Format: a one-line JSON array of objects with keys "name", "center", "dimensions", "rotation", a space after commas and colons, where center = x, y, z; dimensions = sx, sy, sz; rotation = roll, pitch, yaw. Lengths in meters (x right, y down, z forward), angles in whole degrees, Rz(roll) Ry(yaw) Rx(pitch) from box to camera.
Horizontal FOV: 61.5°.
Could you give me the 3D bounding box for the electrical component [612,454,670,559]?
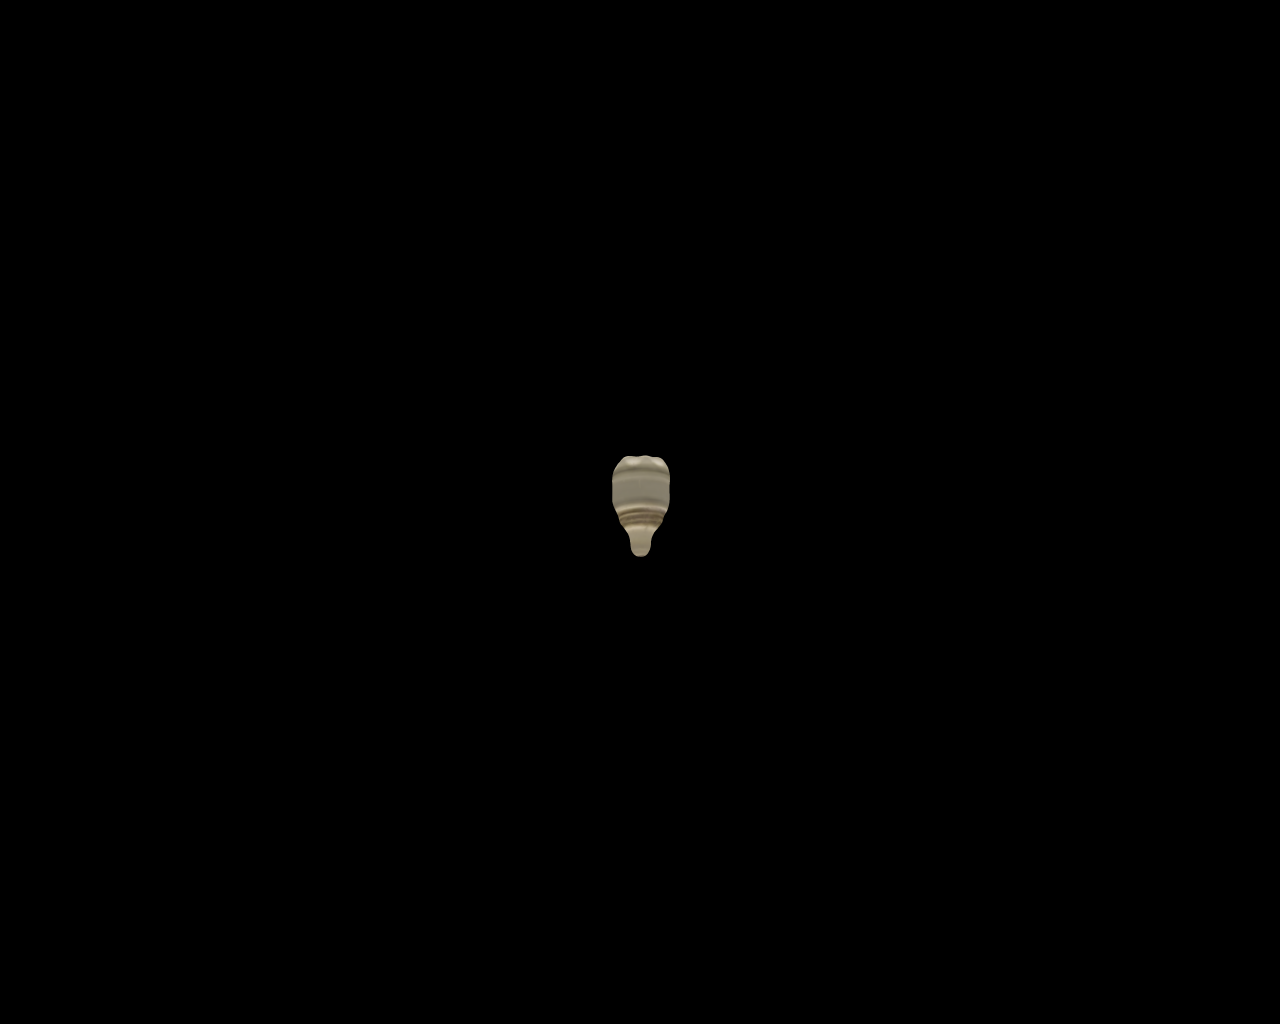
[{"name": "electrical component", "center": [0.001, -0.003, 0.650], "dimensions": [0.035, 0.061, 0.035], "rotation": [0, -14, 0]}]
